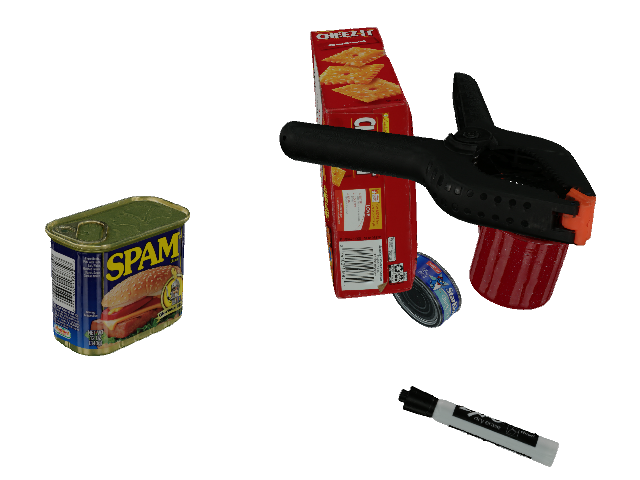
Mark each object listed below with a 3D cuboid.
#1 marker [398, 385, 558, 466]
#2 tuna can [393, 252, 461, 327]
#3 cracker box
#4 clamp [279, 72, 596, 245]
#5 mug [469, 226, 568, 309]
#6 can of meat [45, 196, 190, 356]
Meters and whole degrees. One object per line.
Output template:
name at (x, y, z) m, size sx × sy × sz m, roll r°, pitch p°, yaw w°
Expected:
marker at (0.115, 0.136, 0.791) m, size 0.121 × 0.020 × 0.020 m, roll 20°, pitch 4°, yaw 11°
tuna can at (0.118, 0.057, 1.219) m, size 0.033 × 0.086 × 0.086 m, roll -38°, pitch 18°, yaw -24°
cracker box at (0.034, -0.074, 0.909) m, size 0.072 × 0.164 × 0.213 m, roll -5°, pitch 27°, yaw -1°
clamp at (0.083, -0.050, 0.674) m, size 0.164 × 0.036 × 0.210 m, roll -17°, pitch 34°, yaw -23°
mug at (0.183, 0.005, 1.019) m, size 0.093 × 0.081 × 0.117 m, roll -6°, pitch 35°, yaw -26°
can of meat at (-0.141, 0.024, 0.748) m, size 0.058 × 0.084 × 0.101 m, roll 20°, pitch 26°, yaw 33°
